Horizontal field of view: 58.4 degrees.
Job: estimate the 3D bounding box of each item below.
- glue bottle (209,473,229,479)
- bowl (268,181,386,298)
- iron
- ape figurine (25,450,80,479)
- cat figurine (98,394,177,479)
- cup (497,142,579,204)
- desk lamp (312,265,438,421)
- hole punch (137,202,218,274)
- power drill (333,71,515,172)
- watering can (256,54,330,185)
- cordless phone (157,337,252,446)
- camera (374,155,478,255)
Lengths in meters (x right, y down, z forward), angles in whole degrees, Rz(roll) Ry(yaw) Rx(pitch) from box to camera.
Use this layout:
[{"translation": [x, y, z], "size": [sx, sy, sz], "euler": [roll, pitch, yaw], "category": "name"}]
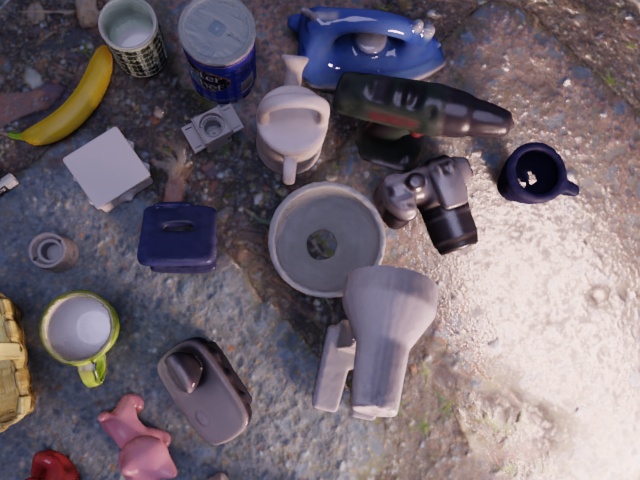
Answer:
[{"translation": [-0.123, 0.352, 0.722], "size": [0.037, 0.173, 0.078], "euler": [-31, 86, -9], "category": "glue bottle"}, {"translation": [0.008, 0.003, 0.835], "size": [0.167, 0.074, 0.167], "euler": [1, 82, -6], "category": "bowl"}, {"translation": [0.081, -0.300, 0.851], "size": [0.258, 0.141, 0.119], "euler": [0, 82, -6], "category": "iron"}, {"translation": [-0.359, 0.320, 0.741], "size": [0.076, 0.092, 0.078], "euler": [27, 80, -2], "category": "ape figurine"}, {"translation": [-0.242, 0.269, 0.748], "size": [0.067, 0.117, 0.128], "euler": [-42, 88, -10], "category": "cat figurine"}, {"translation": [0.323, -0.088, 0.872], "size": [0.118, 0.095, 0.092], "euler": [22, 80, -3], "category": "cup"}, {"translation": [0.070, 0.143, 0.752], "size": [0.118, 0.213, 0.203], "euler": [13, 81, -4], "category": "desk lamp"}, {"translation": [-0.199, -0.006, 0.805], "size": [0.108, 0.091, 0.101], "euler": [-1, 82, -6], "category": "hole punch"}, {"translation": [0.127, -0.163, 0.803], "size": [0.229, 0.208, 0.076], "euler": [14, 81, -4], "category": "power drill"}, {"translation": [-0.041, -0.169, 0.793], "size": [0.101, 0.194, 0.173], "euler": [-19, 84, -8], "category": "watering can"}, {"translation": [-0.152, 0.198, 0.734], "size": [0.094, 0.185, 0.147], "euler": [-38, 87, -10], "category": "cordless phone"}, {"translation": [0.170, -0.046, 0.846], "size": [0.143, 0.100, 0.137], "euler": [-19, 84, -8], "category": "camera"}]
